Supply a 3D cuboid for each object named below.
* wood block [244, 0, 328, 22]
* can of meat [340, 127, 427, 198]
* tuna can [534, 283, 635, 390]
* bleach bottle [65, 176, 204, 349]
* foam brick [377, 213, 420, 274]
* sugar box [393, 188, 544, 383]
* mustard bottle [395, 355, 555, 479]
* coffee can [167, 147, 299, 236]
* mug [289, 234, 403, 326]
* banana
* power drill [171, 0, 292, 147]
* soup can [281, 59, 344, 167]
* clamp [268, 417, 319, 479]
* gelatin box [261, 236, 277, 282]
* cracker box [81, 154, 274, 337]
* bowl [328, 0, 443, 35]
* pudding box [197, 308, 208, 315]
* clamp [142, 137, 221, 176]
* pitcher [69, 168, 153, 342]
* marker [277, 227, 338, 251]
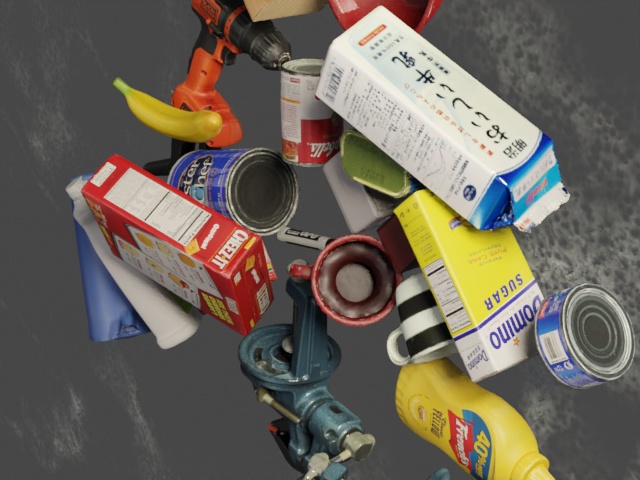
[{"bbox_3d":[-0.055,-0.341,1.096,0.090,0.090,0.206,-37,73,54],"label":"wood block"},{"bbox_3d":[0.081,-0.082,1.023,0.102,0.083,0.057,26,124,47],"label":"can of meat"},{"bbox_3d":[0.223,0.080,0.895,0.034,0.085,0.086,-31,79,53],"label":"tuna can"},{"bbox_3d":[-0.255,0.023,1.435,0.068,0.102,0.250,-29,112,19],"label":"bleach bottle"},{"bbox_3d":[0.103,-0.011,1.051,0.051,0.052,0.078,62,145,15],"label":"foam brick"},{"bbox_3d":[0.145,0.032,0.976,0.048,0.093,0.176,-42,71,53],"label":"sugar box"},{"bbox_3d":[0.157,0.191,1.057,0.192,0.058,0.096,35,134,41],"label":"mustard bottle"},{"bbox_3d":[-0.106,-0.058,1.276,0.141,0.102,0.103,4,107,53],"label":"coffee can"},{"bbox_3d":[0.026,0.041,1.114,0.081,0.117,0.093,75,-159,-87],"label":"mug"},{"bbox_3d":[-0.174,-0.145,1.272,0.198,0.069,0.037,21,78,39],"label":"banana"},{"bbox_3d":[-0.109,-0.204,1.261,0.185,0.057,0.188,49,137,31],"label":"power drill"},{"bbox_3d":[-0.008,-0.136,1.138,0.069,0.068,0.102,26,123,47],"label":"soup can"},{"bbox_3d":[0.000,0.259,1.324,0.172,0.039,0.120,36,121,37],"label":"clamp"},{"bbox_3d":[-0.097,0.028,1.364,0.089,0.030,0.073,-24,85,57],"label":"gelatin box"},{"bbox_3d":[-0.162,0.006,1.253,0.214,0.072,0.164,29,158,18],"label":"cracker box"},{"bbox_3d":[0.070,-0.257,0.988,0.162,0.055,0.162,27,125,46],"label":"bowl"},{"bbox_3d":[-0.161,0.028,1.392,0.113,0.039,0.090,54,145,28],"label":"pudding box"},{"bbox_3d":[-0.179,-0.094,1.418,0.165,0.036,0.210,51,143,25],"label":"clamp"},{"bbox_3d":[-0.291,0.019,1.558,0.149,0.144,0.243,-6,96,41],"label":"pitcher"},{"bbox_3d":[-0.008,0.001,1.239,0.121,0.020,0.020,13,115,51],"label":"marker"}]
